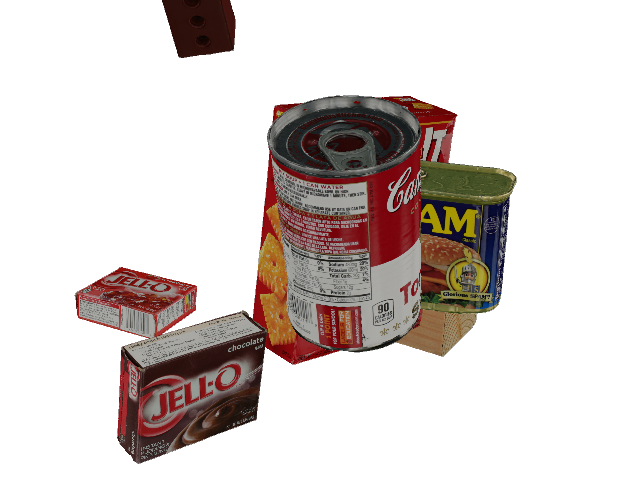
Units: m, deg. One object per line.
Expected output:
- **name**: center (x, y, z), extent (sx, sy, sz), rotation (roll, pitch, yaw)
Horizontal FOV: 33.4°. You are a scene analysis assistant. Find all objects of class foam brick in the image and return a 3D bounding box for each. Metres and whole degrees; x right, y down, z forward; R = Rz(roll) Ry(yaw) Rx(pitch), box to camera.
- **foam brick**: center (-0.109, -0.210, 0.950), extent (0.053, 0.051, 0.078), rotation (-7, -41, 5)

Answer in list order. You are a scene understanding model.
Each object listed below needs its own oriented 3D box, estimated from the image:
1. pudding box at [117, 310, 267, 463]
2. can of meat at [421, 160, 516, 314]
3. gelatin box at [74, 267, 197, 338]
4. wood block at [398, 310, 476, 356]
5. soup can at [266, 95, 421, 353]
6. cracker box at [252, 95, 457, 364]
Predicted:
- **pudding box**: center (-0.099, 0.111, 0.820), extent (0.113, 0.090, 0.039), rotation (-17, 39, -36)
- **can of meat**: center (0.071, -0.003, 0.692), extent (0.102, 0.084, 0.057), rotation (7, 24, 15)
- **gelatin box**: center (-0.172, 0.056, 0.999), extent (0.089, 0.030, 0.073), rotation (13, 23, 22)
- **wood block**: center (0.059, 0.041, 1.148), extent (0.206, 0.091, 0.090), rotation (16, 28, 27)
- **soup can**: center (0.013, -0.007, 0.497), extent (0.068, 0.102, 0.068), rotation (-3, 35, 2)
- **cracker box**: center (0.030, -0.013, 0.940), extent (0.163, 0.214, 0.072), rotation (-11, 27, -41)
